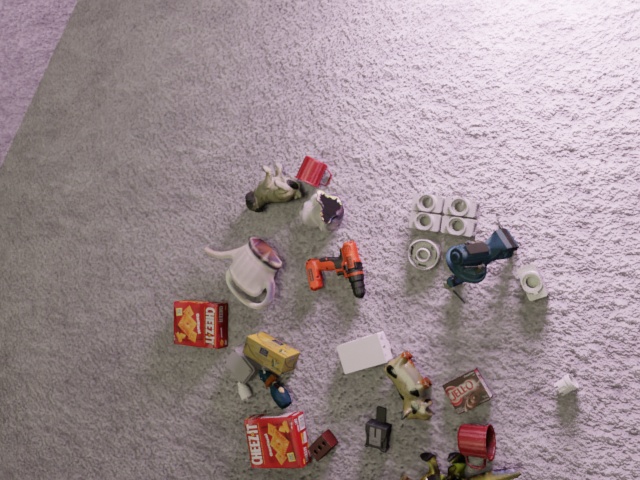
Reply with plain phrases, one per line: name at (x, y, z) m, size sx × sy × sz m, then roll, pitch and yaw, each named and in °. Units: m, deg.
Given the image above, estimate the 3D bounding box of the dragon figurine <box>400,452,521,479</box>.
dragon figurine at (0.373, 0.743, 1.451) m, size 0.408 × 0.124 × 0.241 m, roll -10°, pitch 100°, yaw 30°

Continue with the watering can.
watering can at (-0.268, 0.081, 1.820) m, size 0.352 × 0.104 × 0.222 m, roll 45°, pitch 107°, yaw 23°

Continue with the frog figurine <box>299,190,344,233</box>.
frog figurine at (0.005, -0.085, 1.697) m, size 0.138 × 0.124 × 0.157 m, roll 62°, pitch 151°, yaw 7°
